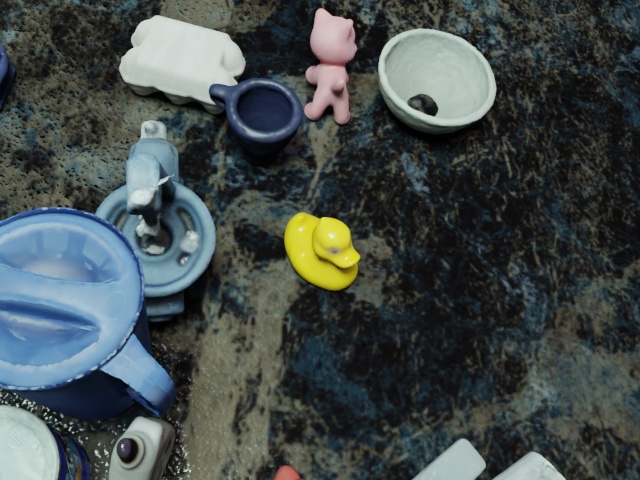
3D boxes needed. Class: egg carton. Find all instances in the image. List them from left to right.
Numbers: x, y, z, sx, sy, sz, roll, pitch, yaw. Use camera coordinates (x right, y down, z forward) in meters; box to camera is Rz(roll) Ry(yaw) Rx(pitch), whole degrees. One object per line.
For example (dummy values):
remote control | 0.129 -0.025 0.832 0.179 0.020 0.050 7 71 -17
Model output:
egg carton | -0.176 -0.228 0.747 0.150 0.069 0.107 12 63 -5

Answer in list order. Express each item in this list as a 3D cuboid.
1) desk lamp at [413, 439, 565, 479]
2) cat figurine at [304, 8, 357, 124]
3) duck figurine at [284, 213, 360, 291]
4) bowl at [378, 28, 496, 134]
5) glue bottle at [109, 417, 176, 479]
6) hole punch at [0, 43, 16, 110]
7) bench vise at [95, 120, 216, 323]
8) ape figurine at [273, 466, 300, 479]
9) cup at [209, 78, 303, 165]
desk lamp | 0.119 0.256 0.494 0.203 0.213 0.118 -33 75 -23
cat figurine | 0.018 -0.239 0.764 0.067 0.117 0.128 2 65 -10
duck figurine | 0.006 0.002 0.664 0.078 0.086 0.104 -38 77 -24
bowl | 0.154 -0.208 0.800 0.167 0.074 0.167 4 64 -9
glue bottle | -0.157 0.187 0.495 0.037 0.173 0.078 19 63 -1
hole punch | -0.428 -0.203 0.673 0.101 0.091 0.108 9 63 -7
bench vise | -0.180 -0.041 0.573 0.122 0.219 0.207 -20 70 -19
ape figurine | -0.022 0.251 0.537 0.076 0.092 0.077 -10 67 -15
cup | -0.084 -0.142 0.710 0.117 0.095 0.092 23 63 1
